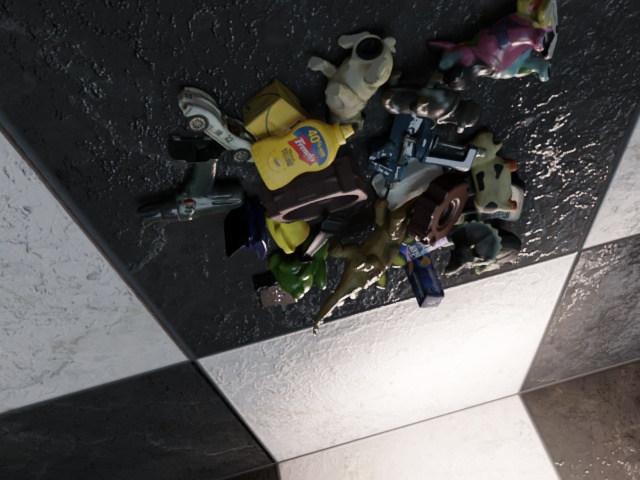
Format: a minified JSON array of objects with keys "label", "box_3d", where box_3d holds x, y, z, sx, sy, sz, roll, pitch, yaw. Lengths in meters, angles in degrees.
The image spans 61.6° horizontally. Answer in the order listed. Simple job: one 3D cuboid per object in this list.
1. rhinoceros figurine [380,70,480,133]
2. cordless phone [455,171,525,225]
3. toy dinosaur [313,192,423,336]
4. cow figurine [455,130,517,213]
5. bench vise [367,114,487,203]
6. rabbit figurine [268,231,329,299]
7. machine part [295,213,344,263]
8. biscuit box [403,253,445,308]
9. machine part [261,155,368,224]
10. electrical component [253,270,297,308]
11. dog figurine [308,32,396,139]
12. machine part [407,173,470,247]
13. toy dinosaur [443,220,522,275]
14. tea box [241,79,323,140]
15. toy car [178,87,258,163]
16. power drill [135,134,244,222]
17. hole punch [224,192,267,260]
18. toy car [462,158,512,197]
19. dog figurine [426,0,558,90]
[{"label":"rhinoceros figurine","box_3d":[0.203,-0.254,1.014,0.191,0.073,0.112,16,161,20]},{"label":"cordless phone","box_3d":[0.427,-0.102,1.392,0.184,0.089,0.146,-12,144,2]},{"label":"toy dinosaur","box_3d":[0.116,0.054,1.303,0.471,0.105,0.198,-44,142,7]},{"label":"cow figurine","box_3d":[0.389,-0.158,1.253,0.127,0.085,0.194,-6,103,4]},{"label":"bench vise","box_3d":[0.228,-0.188,1.149,0.241,0.129,0.223,11,117,-1]},{"label":"rabbit figurine","box_3d":[-0.041,0.056,1.372,0.121,0.159,0.170,21,119,-27]},{"label":"machine part","box_3d":[-0.003,-0.004,1.246,0.139,0.039,0.084,-51,157,19]},{"label":"biscuit box","box_3d":[0.277,0.088,1.474,0.059,0.203,0.062,-1,139,-18]},{"label":"machine part","box_3d":[-0.010,-0.106,1.141,0.201,0.087,0.201,-18,171,13]},{"label":"electrical component","box_3d":[-0.114,0.132,1.504,0.134,0.058,0.114,-14,145,-2]},{"label":"dog figurine","box_3d":[0.079,-0.286,1.028,0.172,0.121,0.190,-19,157,9]},{"label":"machine part","box_3d":[0.278,-0.070,1.244,0.179,0.056,0.179,-36,146,-30]},{"label":"toy dinosaur","box_3d":[0.480,0.021,1.492,0.405,0.131,0.192,-2,169,-34]},{"label":"tea box","box_3d":[-0.062,-0.224,1.060,0.098,0.068,0.169,-34,139,23]},{"label":"toy car","box_3d":[-0.187,-0.215,1.017,0.056,0.073,0.201,-33,140,20]},{"label":"power drill","box_3d":[-0.271,-0.116,1.109,0.232,0.086,0.207,-6,138,-16]},{"label":"hole punch","box_3d":[-0.156,-0.022,1.236,0.092,0.142,0.116,12,148,-30]},{"label":"toy car","box_3d":[0.371,-0.137,1.327,0.202,0.089,0.053,-30,-175,14]},{"label":"dog figurine","box_3d":[0.317,-0.366,1.005,0.219,0.191,0.108,6,157,29]}]
